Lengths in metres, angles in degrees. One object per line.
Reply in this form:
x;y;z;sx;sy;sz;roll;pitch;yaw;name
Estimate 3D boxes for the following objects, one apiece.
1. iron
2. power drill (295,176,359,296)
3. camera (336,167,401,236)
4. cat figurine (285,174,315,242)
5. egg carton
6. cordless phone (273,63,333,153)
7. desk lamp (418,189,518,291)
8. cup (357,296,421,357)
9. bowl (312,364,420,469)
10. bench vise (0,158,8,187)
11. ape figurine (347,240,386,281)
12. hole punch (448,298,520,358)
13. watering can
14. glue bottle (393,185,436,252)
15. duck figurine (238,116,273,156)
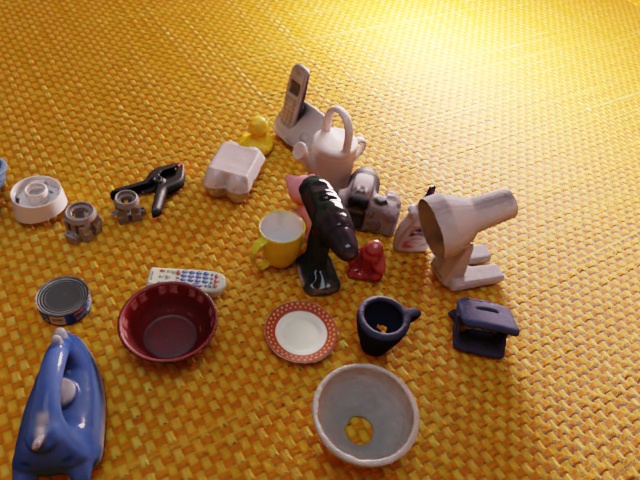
-0.376;0.216;0.822;0.119;0.141;0.258;-3;49;-13;iron
0.010;0.004;1.041;0.076;0.208;0.229;-8;50;-16;power drill
0.106;-0.097;1.224;0.143;0.101;0.137;14;47;3;camera
-0.023;-0.079;1.172;0.067;0.118;0.127;-20;54;-26;cat figurine
-0.186;-0.151;1.241;0.107;0.069;0.150;14;47;3;egg carton
-0.033;-0.300;1.327;0.147;0.185;0.094;38;53;23;cordless phone
0.277;-0.007;1.096;0.203;0.213;0.117;-9;50;-17;desk lamp
0.114;0.156;0.999;0.118;0.095;0.091;-10;50;-19;cup
0.066;0.282;0.888;0.167;0.075;0.167;5;47;-6;bowl
-0.633;-0.118;1.025;0.122;0.220;0.207;-9;50;-17;bench vise
0.097;0.035;1.108;0.076;0.092;0.077;-30;59;-32;ape figurine
0.297;0.147;1.043;0.108;0.091;0.101;11;47;0;hole punch
0.026;-0.196;1.236;0.100;0.194;0.173;35;51;20;watering can
0.200;-0.044;1.143;0.078;0.173;0.037;-3;48;-13;glue bottle
-0.148;-0.243;1.321;0.077;0.086;0.105;31;50;17;duck figurine
